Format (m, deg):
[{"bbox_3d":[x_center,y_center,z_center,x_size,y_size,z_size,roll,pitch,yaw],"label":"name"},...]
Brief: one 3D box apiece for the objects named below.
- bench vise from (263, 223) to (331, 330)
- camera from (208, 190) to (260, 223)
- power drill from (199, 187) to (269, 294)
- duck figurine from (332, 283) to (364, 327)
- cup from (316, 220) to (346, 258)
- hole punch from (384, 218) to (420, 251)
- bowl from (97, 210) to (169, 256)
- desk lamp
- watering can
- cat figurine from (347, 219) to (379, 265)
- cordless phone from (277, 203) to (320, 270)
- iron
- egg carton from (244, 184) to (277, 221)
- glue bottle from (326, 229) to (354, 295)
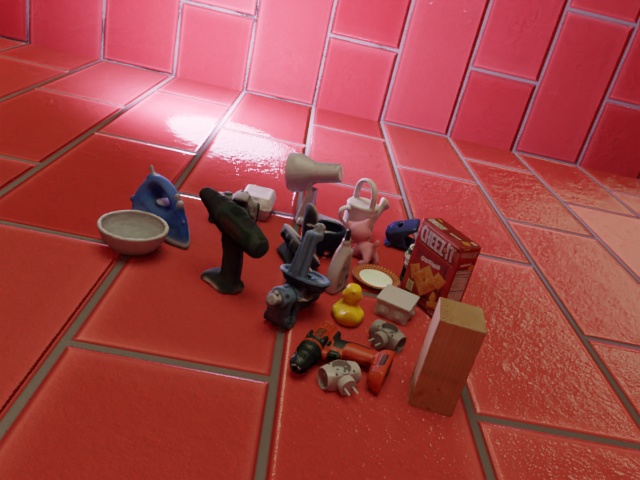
[{"bbox_3d":[-0.037,0.081,1.269,0.121,0.220,0.207,16,25,5],"label":"bench vise"},{"bbox_3d":[-0.250,-0.083,1.641,0.143,0.101,0.137,12,25,-3],"label":"camera"},{"bbox_3d":[-0.218,0.009,1.340,0.228,0.208,0.076,30,30,32],"label":"power drill"},{"bbox_3d":[0.072,0.146,1.347,0.077,0.086,0.104,13,25,-2],"label":"duck figurine"},{"bbox_3d":[0.015,0.006,1.598,0.091,0.095,0.118,23,27,19],"label":"cup"},{"bbox_3d":[0.257,-0.027,1.792,0.101,0.091,0.109,17,25,7],"label":"hole punch"},{"bbox_3d":[-0.460,-0.008,1.409,0.167,0.075,0.167,11,25,-5],"label":"bowl"},{"bbox_3d":[-0.018,-0.152,1.768,0.203,0.213,0.118,18,26,10],"label":"desk lamp"},{"bbox_3d":[0.134,-0.098,1.755,0.100,0.194,0.173,27,29,27],"label":"watering can"},{"bbox_3d":[0.126,-0.002,1.643,0.067,0.118,0.127,-6,31,-35],"label":"cat figurine"},{"bbox_3d":[-0.045,-0.025,1.526,0.094,0.185,0.147,-2,29,-30],"label":"cordless phone"},{"bbox_3d":[-0.410,-0.094,1.536,0.119,0.141,0.257,-10,34,-41],"label":"iron"},{"bbox_3d":[-0.195,-0.119,1.781,0.107,0.069,0.150,13,25,-2],"label":"egg carton"},{"bbox_3d":[0.055,0.049,1.436,0.037,0.173,0.078,26,28,25],"label":"glue bottle"}]
